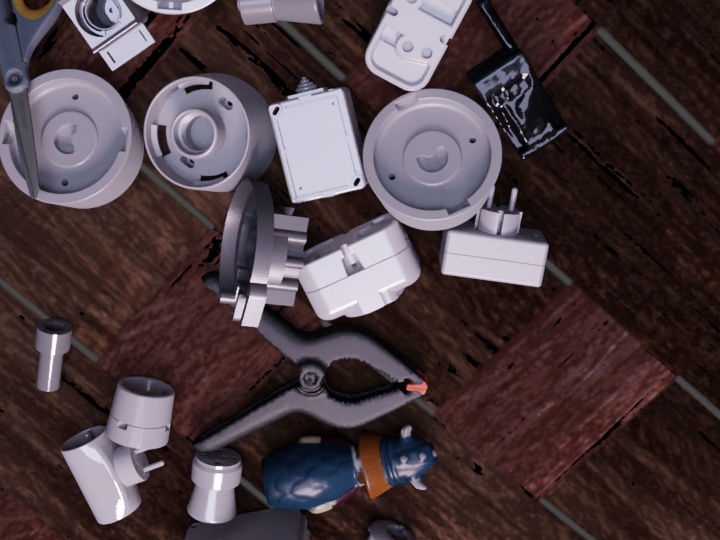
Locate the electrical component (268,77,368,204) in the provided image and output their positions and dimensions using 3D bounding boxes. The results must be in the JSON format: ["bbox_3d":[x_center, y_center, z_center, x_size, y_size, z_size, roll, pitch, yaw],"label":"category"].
[{"bbox_3d":[-0.033,-0.108,0.869,0.062,0.061,0.096,-12,99,8],"label":"electrical component"}]

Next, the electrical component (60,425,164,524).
[{"bbox_3d":[-0.215,0.176,0.961,0.079,0.044,0.077,-21,104,7],"label":"electrical component"}]

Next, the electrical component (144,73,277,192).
[{"bbox_3d":[-0.124,-0.111,0.878,0.099,0.064,0.099,2,98,12],"label":"electrical component"}]

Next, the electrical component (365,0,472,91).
[{"bbox_3d":[0.045,-0.193,0.840,0.054,0.059,0.095,27,105,-6],"label":"electrical component"}]

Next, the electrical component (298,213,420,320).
[{"bbox_3d":[0.000,0.000,0.900,0.095,0.053,0.059,-24,104,8],"label":"electrical component"}]

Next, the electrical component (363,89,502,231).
[{"bbox_3d":[0.058,-0.083,0.861,0.108,0.060,0.108,-1,77,5],"label":"electrical component"}]

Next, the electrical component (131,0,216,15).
[{"bbox_3d":[-0.140,-0.253,0.826,0.108,0.060,0.108,0,106,1],"label":"electrical component"}]

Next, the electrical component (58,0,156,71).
[{"bbox_3d":[-0.197,-0.202,0.841,0.042,0.063,0.081,-31,103,10],"label":"electrical component"}]

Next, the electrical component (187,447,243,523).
[{"bbox_3d":[-0.130,0.192,0.963,0.045,0.045,0.055,8,106,-1],"label":"electrical component"}]

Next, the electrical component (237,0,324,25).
[{"bbox_3d":[-0.064,-0.213,0.847,0.065,0.044,0.044,-4,106,7],"label":"electrical component"}]

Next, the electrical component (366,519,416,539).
[{"bbox_3d":[0.020,0.262,0.981,0.048,0.048,0.062,25,111,-6],"label":"electrical component"}]

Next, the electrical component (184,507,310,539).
[{"bbox_3d":[-0.101,0.261,0.965,0.113,0.078,0.057,-12,108,5],"label":"electrical component"}]

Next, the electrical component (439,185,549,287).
[{"bbox_3d":[0.113,-0.033,0.891,0.083,0.047,0.075,8,106,-1],"label":"electrical component"}]

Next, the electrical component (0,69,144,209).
[{"bbox_3d":[-0.227,-0.101,0.867,0.108,0.060,0.108,-1,83,6],"label":"electrical component"}]

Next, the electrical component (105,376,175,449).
[{"bbox_3d":[-0.191,0.123,0.941,0.055,0.055,0.047,13,102,-2],"label":"electrical component"}]
